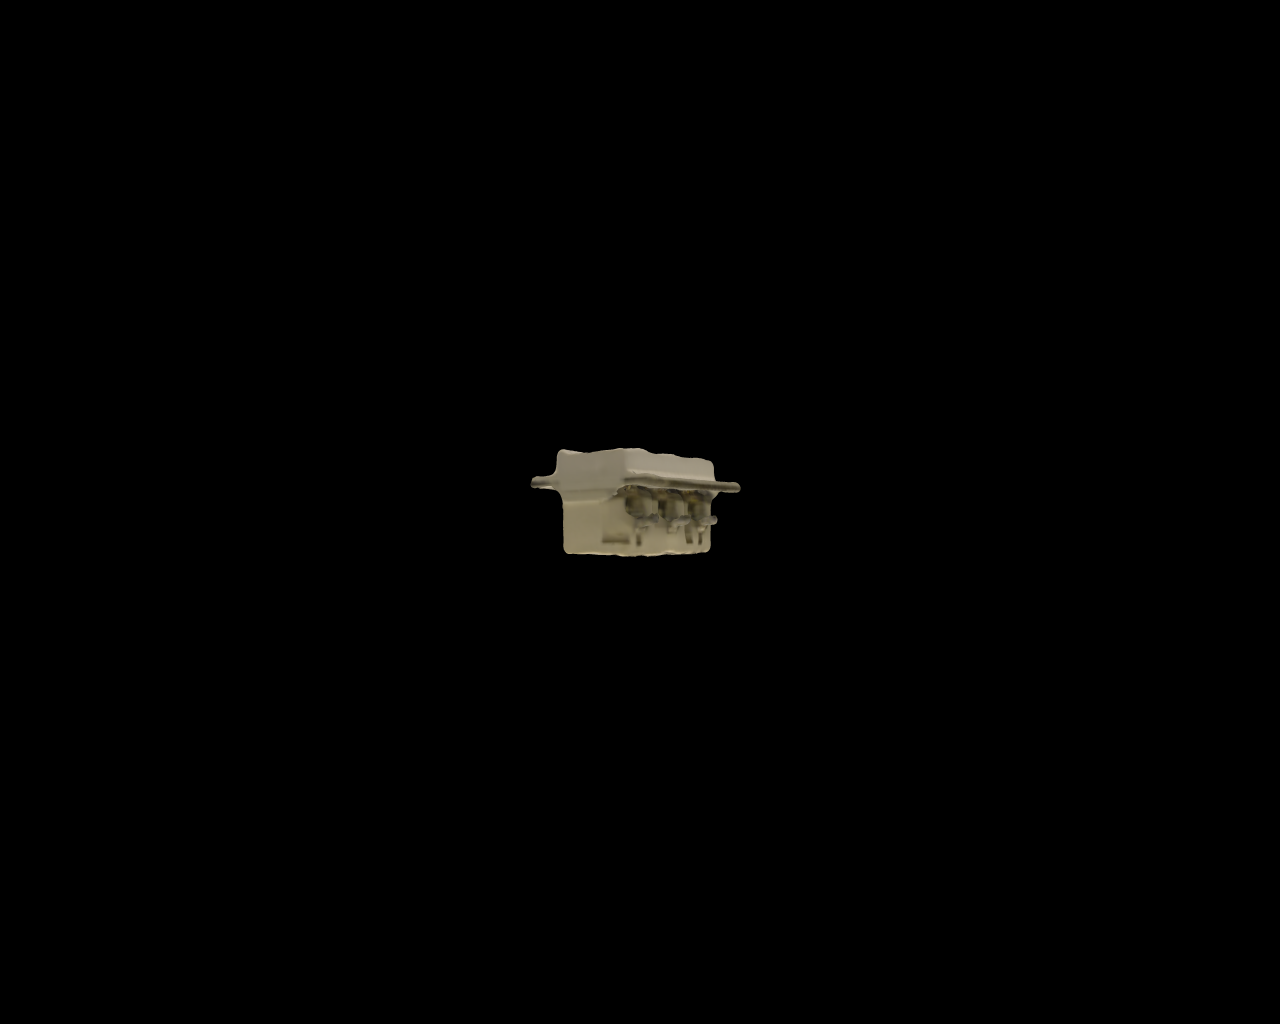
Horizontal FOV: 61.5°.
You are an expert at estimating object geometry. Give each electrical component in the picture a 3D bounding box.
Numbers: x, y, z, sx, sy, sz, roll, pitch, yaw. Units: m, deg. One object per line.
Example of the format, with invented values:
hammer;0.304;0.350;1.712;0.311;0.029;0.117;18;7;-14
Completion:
electrical component;0.001;-0.003;0.650;0.079;0.063;0.121;-1;-2;28
